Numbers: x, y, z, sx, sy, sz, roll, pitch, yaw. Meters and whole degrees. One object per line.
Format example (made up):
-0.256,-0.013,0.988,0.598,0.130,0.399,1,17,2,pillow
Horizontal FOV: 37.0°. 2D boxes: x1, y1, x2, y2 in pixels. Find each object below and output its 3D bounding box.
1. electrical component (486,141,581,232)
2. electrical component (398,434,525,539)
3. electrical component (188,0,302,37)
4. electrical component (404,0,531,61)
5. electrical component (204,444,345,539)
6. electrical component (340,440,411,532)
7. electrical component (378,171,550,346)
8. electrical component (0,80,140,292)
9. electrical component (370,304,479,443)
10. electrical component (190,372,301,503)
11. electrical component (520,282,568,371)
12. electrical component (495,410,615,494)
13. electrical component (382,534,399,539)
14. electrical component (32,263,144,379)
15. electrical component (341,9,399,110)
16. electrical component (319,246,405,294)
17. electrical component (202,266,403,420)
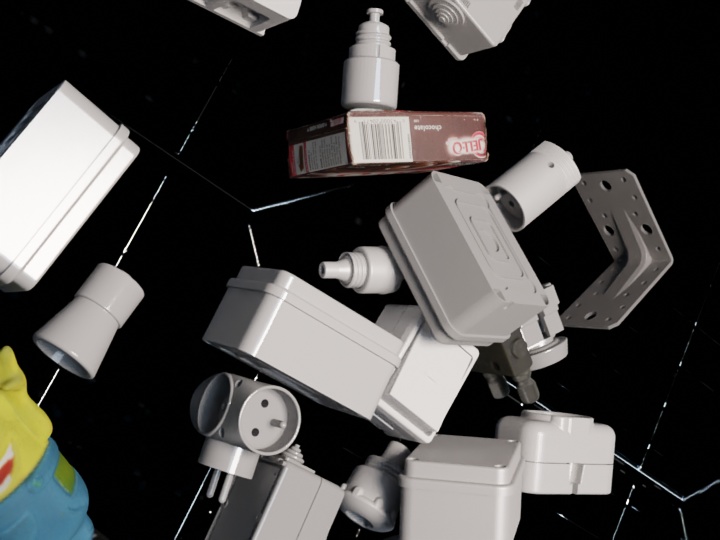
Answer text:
0.140,-0.070,0.850,0.081,0.043,0.043,-38,109,-26,electrical component
0.074,0.155,0.761,0.113,0.078,0.057,-6,98,-77,electrical component
-0.070,-0.266,0.708,0.105,0.060,0.186,21,79,-30,electrical component
0.084,-0.222,0.812,0.100,0.048,0.099,44,68,-24,electrical component
-0.054,0.164,0.717,0.061,0.062,0.096,32,73,-28,electrical component
0.015,0.153,0.772,0.048,0.048,0.062,45,61,-24,electrical component
0.072,-0.006,0.762,0.078,0.057,0.113,7,50,-51,electrical component
-0.189,-0.046,0.623,0.057,0.078,0.113,42,69,-22,electrical component
0.040,0.069,0.777,0.062,0.061,0.096,41,70,-25,electrical component
-0.081,0.109,0.691,0.044,0.077,0.079,24,78,-30,electrical component
0.134,0.047,0.846,0.066,0.048,0.055,-23,95,-31,electrical component
0.154,0.144,0.853,0.095,0.054,0.059,8,86,-32,electrical component
0.037,0.243,0.775,0.108,0.060,0.108,0,90,-32,electrical component
-0.164,0.028,0.661,0.044,0.044,0.065,45,63,-24,electrical component
0.008,-0.147,0.769,0.040,0.040,0.078,5,87,-32,electrical component
0.000,0.000,0.768,0.061,0.035,0.035,0,90,-30,electrical component
-0.037,0.048,0.719,0.113,0.078,0.057,32,77,-28,electrical component
